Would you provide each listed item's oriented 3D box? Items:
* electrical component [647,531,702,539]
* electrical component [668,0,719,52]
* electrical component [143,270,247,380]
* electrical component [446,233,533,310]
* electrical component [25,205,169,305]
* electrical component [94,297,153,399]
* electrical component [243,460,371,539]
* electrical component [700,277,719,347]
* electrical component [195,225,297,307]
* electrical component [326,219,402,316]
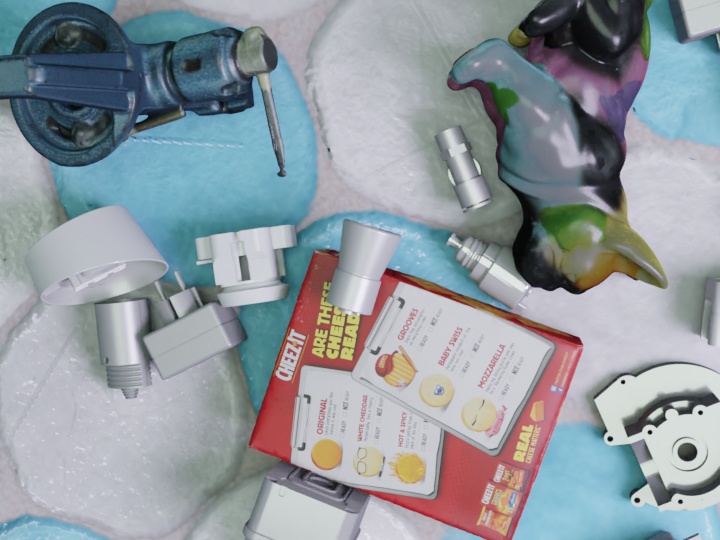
[{"bbox_3d":[0.247,0.266,0.816,0.079,0.063,0.121,-28,90,10],"label":"electrical component"},{"bbox_3d":[0.278,-0.178,0.784,0.083,0.047,0.075,-15,93,10],"label":"electrical component"},{"bbox_3d":[-0.141,0.038,0.869,0.066,0.047,0.076,-27,89,11],"label":"electrical component"},{"bbox_3d":[0.102,-0.003,0.829,0.078,0.040,0.040,33,99,5],"label":"electrical component"},{"bbox_3d":[-0.211,-0.006,0.853,0.099,0.099,0.064,-33,83,10],"label":"electrical component"},{"bbox_3d":[-0.192,0.065,0.881,0.043,0.043,0.081,-5,94,10],"label":"electrical component"},{"bbox_3d":[-0.038,0.189,0.831,0.078,0.113,0.057,20,94,7],"label":"electrical component"},{"bbox_3d":[0.303,0.029,0.794,0.089,0.050,0.055,5,95,8],"label":"electrical component"},{"bbox_3d":[-0.087,-0.002,0.852,0.078,0.058,0.057,-8,90,10],"label":"electrical component"},{"bbox_3d":[0.000,0.000,0.779,0.044,0.044,0.065,17,94,7],"label":"electrical component"}]
